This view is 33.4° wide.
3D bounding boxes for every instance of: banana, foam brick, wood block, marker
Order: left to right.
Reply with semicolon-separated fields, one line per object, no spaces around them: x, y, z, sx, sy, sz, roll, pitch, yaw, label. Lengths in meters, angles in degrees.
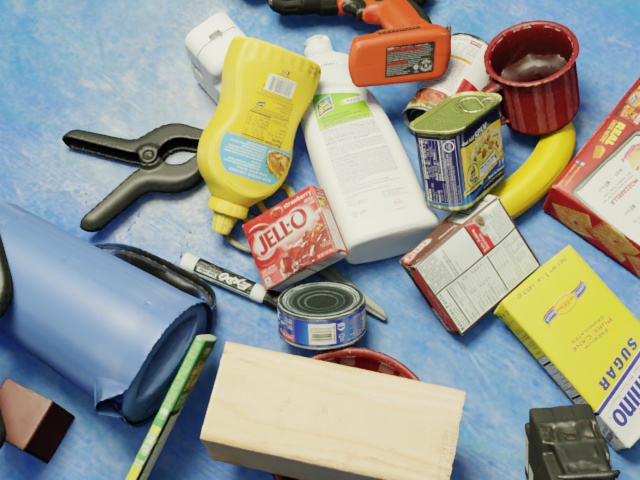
-0.273;0.169;0.995;0.053;0.078;0.051;25;73;11;foam brick
-0.083;0.044;1.065;0.121;0.020;0.020;23;72;11;marker
0.013;0.160;0.917;0.206;0.091;0.090;11;69;7;wood block
0.205;-0.066;1.088;0.070;0.037;0.197;27;68;37;banana

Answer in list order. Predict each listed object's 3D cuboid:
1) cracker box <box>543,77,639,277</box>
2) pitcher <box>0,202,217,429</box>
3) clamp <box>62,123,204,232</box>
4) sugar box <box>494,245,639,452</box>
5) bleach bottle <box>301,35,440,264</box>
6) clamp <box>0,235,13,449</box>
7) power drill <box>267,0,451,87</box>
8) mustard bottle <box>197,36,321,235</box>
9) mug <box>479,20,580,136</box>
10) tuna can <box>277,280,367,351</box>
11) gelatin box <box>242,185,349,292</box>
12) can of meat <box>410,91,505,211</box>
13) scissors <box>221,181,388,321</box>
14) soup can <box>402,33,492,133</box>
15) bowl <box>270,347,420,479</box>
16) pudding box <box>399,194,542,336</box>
0.356;-0.039;1.050;0.214;0.072;0.164;37;76;14;cracker box
-0.227;0.058;1.018;0.243;0.149;0.145;29;88;16;pitcher
-0.179;-0.069;1.102;0.171;0.039;0.120;-8;70;0;clamp
0.257;0.101;1.003;0.093;0.048;0.176;-39;77;-12;sugar box
0.037;-0.104;1.095;0.102;0.068;0.251;-14;66;-7;bleach bottle
-0.339;0.074;0.943;0.164;0.036;0.210;6;74;5;clamp
0.046;-0.230;1.104;0.184;0.057;0.188;-10;42;-7;power drill
-0.070;-0.098;1.059;0.096;0.058;0.191;16;94;-35;mustard bottle
0.207;-0.153;1.072;0.117;0.081;0.093;-33;49;-8;mug
0.002;0.070;1.016;0.086;0.086;0.034;-2;113;2;tuna can
-0.025;0.000;1.037;0.089;0.030;0.073;-28;70;23;gelatin box
0.136;-0.086;1.024;0.058;0.084;0.101;10;33;37;can of meat
-0.007;0.001;1.080;0.202;0.016;0.096;22;72;10;scissors
0.138;-0.155;1.105;0.068;0.068;0.102;27;72;12;soup can
0.029;0.184;0.986;0.162;0.055;0.162;-1;69;2;bowl
0.146;0.023;1.030;0.113;0.039;0.090;-39;109;-10;pudding box
